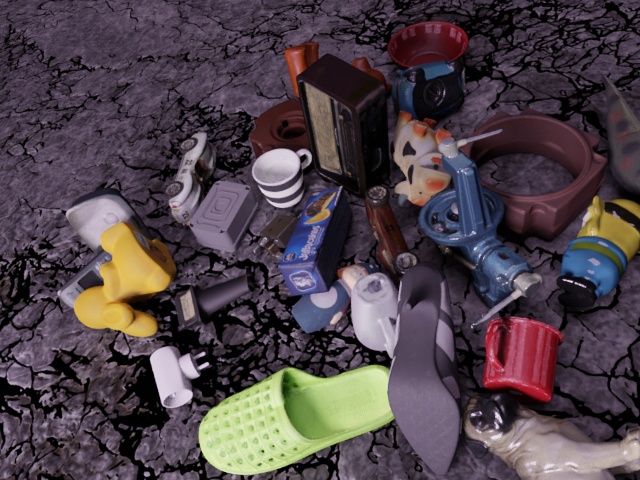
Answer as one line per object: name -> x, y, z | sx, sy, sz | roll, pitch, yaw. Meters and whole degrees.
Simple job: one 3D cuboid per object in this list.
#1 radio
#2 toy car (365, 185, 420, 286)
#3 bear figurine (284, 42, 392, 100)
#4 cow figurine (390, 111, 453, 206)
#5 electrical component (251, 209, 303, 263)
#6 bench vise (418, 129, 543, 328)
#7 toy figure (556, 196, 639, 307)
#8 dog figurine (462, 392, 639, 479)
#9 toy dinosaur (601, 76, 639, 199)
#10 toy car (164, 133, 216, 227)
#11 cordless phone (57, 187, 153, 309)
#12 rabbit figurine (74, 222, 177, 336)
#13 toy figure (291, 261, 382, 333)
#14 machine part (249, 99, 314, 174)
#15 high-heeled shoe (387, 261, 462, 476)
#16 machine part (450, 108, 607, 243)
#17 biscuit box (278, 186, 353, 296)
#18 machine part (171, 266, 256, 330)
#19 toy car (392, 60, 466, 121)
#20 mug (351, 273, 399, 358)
radio -> 0.044, -0.178, 0.890 | 0.131, 0.229, 0.073 | 36, 69, 28
toy car -> 0.110, 0.006, 0.819 | 0.053, 0.089, 0.202 | -16, 53, 1
bear figurine -> 0.042, -0.331, 1.071 | 0.196, 0.131, 0.120 | 2, 26, 23
cow figurine -> 0.164, -0.129, 0.887 | 0.085, 0.127, 0.195 | 10, 25, -11
electrical component -> -0.058, -0.006, 0.902 | 0.078, 0.045, 0.102 | 1, 45, 50
bench vise -> 0.209, -0.025, 0.735 | 0.129, 0.240, 0.224 | -22, 35, 2
toy figure -> 0.392, 0.018, 0.746 | 0.089, 0.082, 0.180 | 29, 60, 18
dog figurine -> 0.245, 0.266, 0.594 | 0.191, 0.121, 0.172 | 1, 49, 32
toy dinosaur -> 0.517, -0.106, 0.792 | 0.192, 0.131, 0.405 | -31, 46, -10
toy car -> -0.239, -0.116, 1.009 | 0.056, 0.073, 0.202 | -4, 52, 12
cordless phone -> -0.385, 0.012, 0.900 | 0.089, 0.146, 0.184 | 18, 56, 35
rabbit figurine -> -0.316, 0.085, 0.871 | 0.173, 0.121, 0.162 | -39, 62, 2
toy figure -> 0.031, 0.079, 0.805 | 0.154, 0.058, 0.064 | -35, 90, -15
machine part -> -0.049, -0.203, 1.041 | 0.179, 0.056, 0.179 | -7, 51, 8
high-heeled shoe -> 0.143, 0.154, 0.690 | 0.086, 0.145, 0.248 | -6, 96, 24
machine part -> 0.324, -0.108, 0.855 | 0.201, 0.087, 0.201 | -39, 54, -18
biscuit box -> -0.002, -0.003, 0.832 | 0.059, 0.062, 0.203 | -8, 34, 22
machine part -> -0.167, 0.090, 0.859 | 0.139, 0.039, 0.084 | -27, 43, -5
toy car -> 0.193, -0.285, 1.015 | 0.162, 0.109, 0.103 | -27, 33, -19
mug -> 0.081, 0.103, 0.740 | 0.081, 0.107, 0.110 | -16, 49, 4
